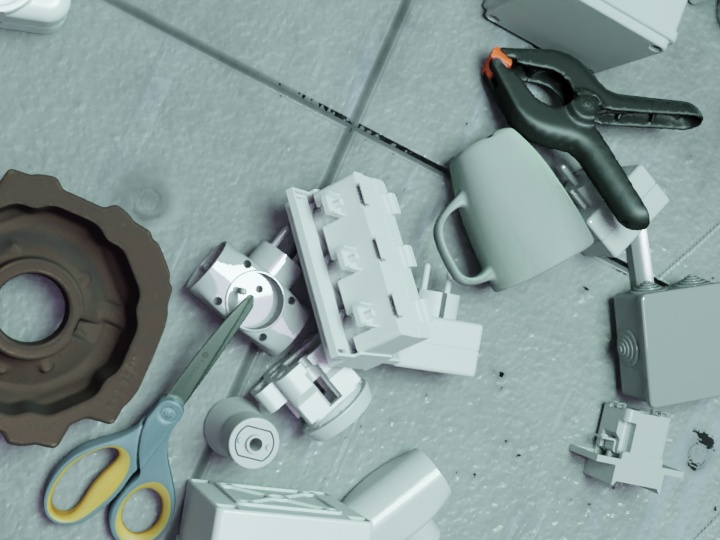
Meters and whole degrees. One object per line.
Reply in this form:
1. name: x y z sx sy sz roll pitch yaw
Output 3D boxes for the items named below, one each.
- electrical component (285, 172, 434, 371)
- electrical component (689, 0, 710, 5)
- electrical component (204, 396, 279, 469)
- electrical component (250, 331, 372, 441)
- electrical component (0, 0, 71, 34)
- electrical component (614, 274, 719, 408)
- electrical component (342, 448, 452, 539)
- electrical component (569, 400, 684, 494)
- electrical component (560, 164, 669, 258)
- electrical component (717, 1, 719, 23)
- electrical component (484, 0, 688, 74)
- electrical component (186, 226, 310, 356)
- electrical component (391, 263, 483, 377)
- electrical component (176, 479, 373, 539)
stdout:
1. electrical component: 0.000 0.000 0.734 0.079 0.063 0.121 12 57 -55
2. electrical component: 0.287 -0.287 0.853 0.109 0.056 0.108 -42 104 -13
3. electrical component: -0.079 0.114 0.740 0.044 0.065 0.044 -1 93 -19
4. electrical component: -0.029 0.083 0.761 0.078 0.058 0.057 -41 101 -13
5. electrical component: -0.231 -0.185 0.678 0.095 0.059 0.053 5 91 -19
6. electrical component: 0.251 0.056 0.848 0.100 0.048 0.099 -8 95 -17
7. electrical component: 0.033 0.186 0.793 0.077 0.043 0.079 -35 103 -14
8. electrical component: 0.214 0.139 0.854 0.081 0.042 0.063 14 87 -20
9. electrical component: 0.185 -0.059 0.833 0.065 0.047 0.076 -45 105 -12
10. electrical component: 0.324 -0.213 0.869 0.066 0.055 0.048 -21 99 -17
11. electrical component: 0.165 -0.198 0.788 0.109 0.109 0.056 24 82 -18
12. electrical component: -0.067 0.006 0.751 0.077 0.044 0.079 41 79 -16
13. electrical component: 0.052 0.034 0.791 0.066 0.047 0.076 10 89 -19
14. electrical component: -0.060 0.181 0.727 0.109 0.109 0.056 10 86 -19
